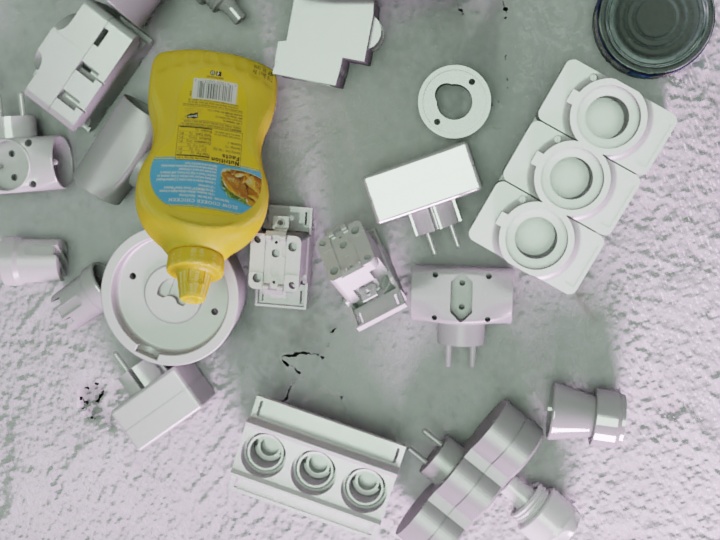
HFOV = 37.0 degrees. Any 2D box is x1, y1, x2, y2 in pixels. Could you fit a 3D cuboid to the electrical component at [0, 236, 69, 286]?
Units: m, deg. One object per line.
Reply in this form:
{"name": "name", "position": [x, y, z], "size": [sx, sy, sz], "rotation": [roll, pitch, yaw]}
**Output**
{"name": "electrical component", "position": [-0.263, -0.008, 0.869], "size": [0.046, 0.040, 0.040], "rotation": [-1, 96, 2]}

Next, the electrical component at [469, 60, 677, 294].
{"name": "electrical component", "position": [0.156, -0.069, 0.800], "size": [0.089, 0.062, 0.150], "rotation": [30, 99, 3]}

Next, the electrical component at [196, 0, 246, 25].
{"name": "electrical component", "position": [-0.112, -0.216, 0.830], "size": [0.035, 0.035, 0.061], "rotation": [-40, 93, 9]}

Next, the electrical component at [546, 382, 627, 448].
{"name": "electrical component", "position": [0.174, 0.112, 0.827], "size": [0.055, 0.045, 0.045], "rotation": [7, 97, 6]}

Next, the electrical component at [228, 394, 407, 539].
{"name": "electrical component", "position": [-0.032, 0.151, 0.846], "size": [0.121, 0.063, 0.078], "rotation": [18, 98, 4]}

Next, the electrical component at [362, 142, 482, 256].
{"name": "electrical component", "position": [0.055, -0.049, 0.822], "size": [0.083, 0.047, 0.075], "rotation": [-19, 94, 8]}

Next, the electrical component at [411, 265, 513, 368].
{"name": "electrical component", "position": [0.078, 0.036, 0.830], "size": [0.077, 0.043, 0.079], "rotation": [2, 96, 7]}

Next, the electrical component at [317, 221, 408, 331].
{"name": "electrical component", "position": [0.000, 0.000, 0.819], "size": [0.042, 0.063, 0.081], "rotation": [-29, 51, 9]}

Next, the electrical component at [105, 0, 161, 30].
{"name": "electrical component", "position": [-0.187, -0.238, 0.802], "size": [0.108, 0.108, 0.060], "rotation": [41, 93, 1]}

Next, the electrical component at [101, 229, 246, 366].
{"name": "electrical component", "position": [-0.141, 0.016, 0.845], "size": [0.108, 0.060, 0.108], "rotation": [1, 96, 7]}

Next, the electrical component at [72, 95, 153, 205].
{"name": "electrical component", "position": [-0.173, -0.084, 0.846], "size": [0.079, 0.044, 0.077], "rotation": [35, 99, 2]}

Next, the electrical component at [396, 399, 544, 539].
{"name": "electrical component", "position": [0.072, 0.155, 0.840], "size": [0.074, 0.052, 0.138], "rotation": [39, 99, 1]}

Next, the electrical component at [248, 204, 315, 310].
{"name": "electrical component", "position": [-0.061, -0.009, 0.832], "size": [0.042, 0.064, 0.081], "rotation": [4, 97, 6]}

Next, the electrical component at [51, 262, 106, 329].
{"name": "electrical component", "position": [-0.220, 0.022, 0.867], "size": [0.046, 0.040, 0.040], "rotation": [-33, 92, 15]}

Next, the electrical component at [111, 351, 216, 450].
{"name": "electrical component", "position": [-0.168, 0.092, 0.864], "size": [0.066, 0.047, 0.076], "rotation": [-35, 91, 9]}

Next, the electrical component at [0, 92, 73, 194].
{"name": "electrical component", "position": [-0.275, -0.101, 0.857], "size": [0.077, 0.044, 0.079], "rotation": [-4, 95, 7]}

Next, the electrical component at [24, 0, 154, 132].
{"name": "electrical component", "position": [-0.214, -0.161, 0.840], "size": [0.056, 0.050, 0.089], "rotation": [38, 99, 1]}

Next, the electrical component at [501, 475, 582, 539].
{"name": "electrical component", "position": [0.138, 0.187, 0.840], "size": [0.062, 0.043, 0.043], "rotation": [42, 99, 2]}
